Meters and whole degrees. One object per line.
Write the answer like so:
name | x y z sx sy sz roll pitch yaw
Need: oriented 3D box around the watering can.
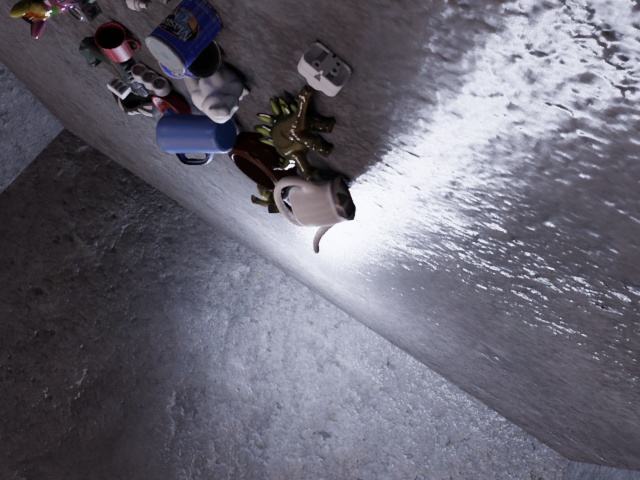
watering can | 0.005 -0.077 1.527 0.223 0.106 0.341 -9 140 22

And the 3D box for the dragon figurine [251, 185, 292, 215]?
dragon figurine | -0.094 -0.119 1.870 0.414 0.122 0.241 32 -178 23

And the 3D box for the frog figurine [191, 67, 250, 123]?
frog figurine | -0.258 -0.360 1.286 0.137 0.163 0.120 -3 118 13
